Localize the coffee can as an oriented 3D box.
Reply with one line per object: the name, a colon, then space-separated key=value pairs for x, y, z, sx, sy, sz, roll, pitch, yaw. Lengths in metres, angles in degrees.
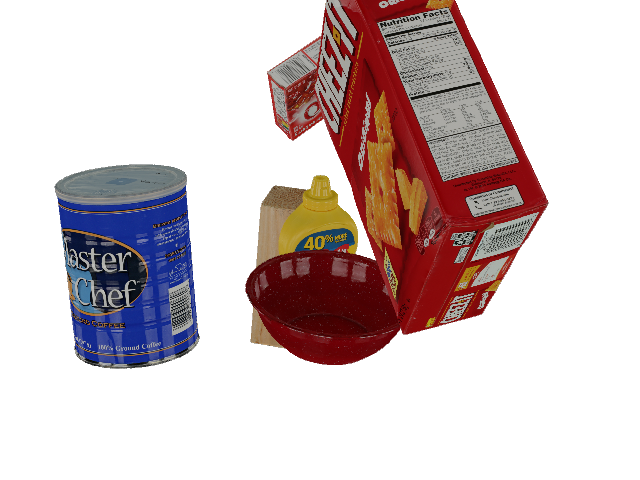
coffee can: x=-0.153 y=0.018 z=0.858 sx=0.103 sy=0.140 sz=0.103 roll=-2 pitch=17 yaw=1

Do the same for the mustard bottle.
mustard bottle: x=-0.002 y=0.015 z=1.255 sx=0.096 sy=0.192 sz=0.058 roll=-9 pitch=28 yaw=-23

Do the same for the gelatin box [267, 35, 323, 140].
gelatin box: x=-0.002 y=-0.141 z=0.948 sx=0.089 sy=0.030 sz=0.073 roll=-36 pitch=-27 yaw=-17

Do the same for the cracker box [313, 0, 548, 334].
cracker box: x=0.061 y=-0.067 z=0.716 sx=0.072 sy=0.214 sz=0.164 roll=-14 pitch=-24 yaw=-13

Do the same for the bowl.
bowl: x=0.009 y=0.069 z=1.005 sx=0.162 sy=0.055 sz=0.162 roll=4 pitch=27 yaw=-2

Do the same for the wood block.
wood block: x=-0.039 y=0.038 z=1.488 sx=0.090 sy=0.206 sz=0.090 roll=9 pitch=22 yaw=7
